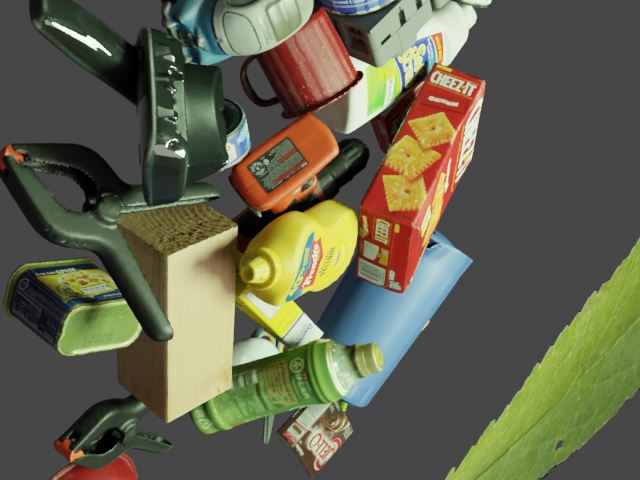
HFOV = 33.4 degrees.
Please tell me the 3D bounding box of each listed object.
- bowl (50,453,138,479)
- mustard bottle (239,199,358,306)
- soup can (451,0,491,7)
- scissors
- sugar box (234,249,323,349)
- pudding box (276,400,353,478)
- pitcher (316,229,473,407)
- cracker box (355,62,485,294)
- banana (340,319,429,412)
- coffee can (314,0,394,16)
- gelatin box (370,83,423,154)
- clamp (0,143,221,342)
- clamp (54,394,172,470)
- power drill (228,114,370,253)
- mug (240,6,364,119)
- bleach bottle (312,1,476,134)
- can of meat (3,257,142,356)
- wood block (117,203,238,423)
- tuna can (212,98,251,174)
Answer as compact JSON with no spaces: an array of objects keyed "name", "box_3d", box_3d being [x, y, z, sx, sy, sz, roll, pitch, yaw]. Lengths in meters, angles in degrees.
[{"name":"bowl","box_3d":[-0.250,0.313,1.170,0.161,0.055,0.162,-31,136,-35]},{"name":"mustard bottle","box_3d":[-0.027,0.017,1.070,0.191,0.058,0.096,-19,134,-63]},{"name":"soup can","box_3d":[0.177,-0.326,1.224,0.068,0.069,0.102,-13,125,-47]},{"name":"scissors","box_3d":[-0.070,0.177,1.333,0.096,0.016,0.202,-3,117,-49]},{"name":"sugar box","box_3d":[-0.070,0.064,1.178,0.048,0.093,0.176,-50,144,-10]},{"name":"pudding box","box_3d":[-0.006,0.264,1.460,0.090,0.039,0.113,-47,144,-18]},{"name":"pitcher","box_3d":[0.077,0.086,1.370,0.149,0.145,0.243,30,94,-44]},{"name":"cracker box","box_3d":[0.114,-0.067,1.217,0.164,0.072,0.213,90,26,-60]},{"name":"banana","box_3d":[0.087,0.156,1.505,0.197,0.037,0.070,-42,160,-23]},{"name":"coffee can","box_3d":[0.025,-0.301,1.015,0.102,0.103,0.140,-46,144,-19]},{"name":"gelatin box","box_3d":[0.101,-0.155,1.290,0.089,0.030,0.073,-48,145,-18]},{"name":"clamp","box_3d":[-0.184,-0.030,0.937,0.209,0.036,0.164,38,53,-23]},{"name":"clamp","box_3d":[-0.212,0.208,1.154,0.171,0.039,0.120,-25,127,-43]},{"name":"power drill","box_3d":[-0.021,-0.064,1.098,0.184,0.057,0.187,-39,169,-8]},{"name":"mug","box_3d":[-0.026,-0.174,1.059,0.081,0.117,0.093,61,23,-20]},{"name":"bleach bottle","box_3d":[0.093,-0.216,1.206,0.250,0.068,0.102,-36,141,-34]},{"name":"can of meat","box_3d":[-0.224,0.061,0.985,0.101,0.084,0.057,-6,119,-51]},{"name":"wood block","box_3d":[-0.148,0.067,1.083,0.090,0.090,0.206,-26,134,-39]},{"name":"tuna can","box_3d":[-0.110,-0.100,1.010,0.086,0.086,0.034,-37,138,-30]}]
